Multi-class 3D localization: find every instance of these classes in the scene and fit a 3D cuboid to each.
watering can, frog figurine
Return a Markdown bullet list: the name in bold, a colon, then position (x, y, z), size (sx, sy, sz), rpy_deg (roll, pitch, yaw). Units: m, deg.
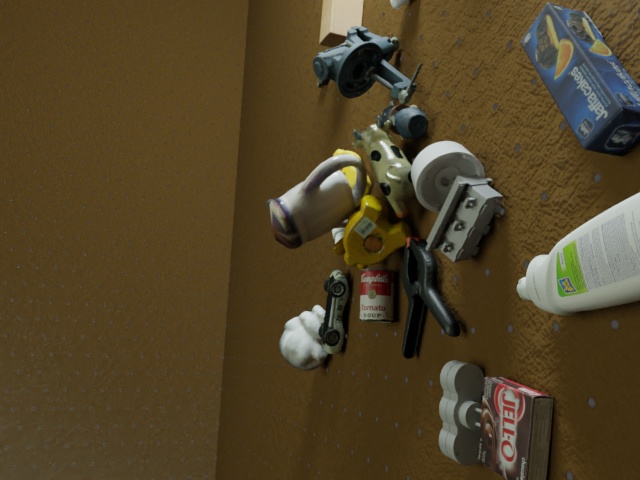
- **watering can**: position (0.003, -0.055, 1.085), size (0.105, 0.225, 0.341), rpy_deg (55, 168, 22)
- **frog figurine**: position (-0.028, 0.253, 1.325), size (0.139, 0.124, 0.156), rpy_deg (50, 131, 19)
